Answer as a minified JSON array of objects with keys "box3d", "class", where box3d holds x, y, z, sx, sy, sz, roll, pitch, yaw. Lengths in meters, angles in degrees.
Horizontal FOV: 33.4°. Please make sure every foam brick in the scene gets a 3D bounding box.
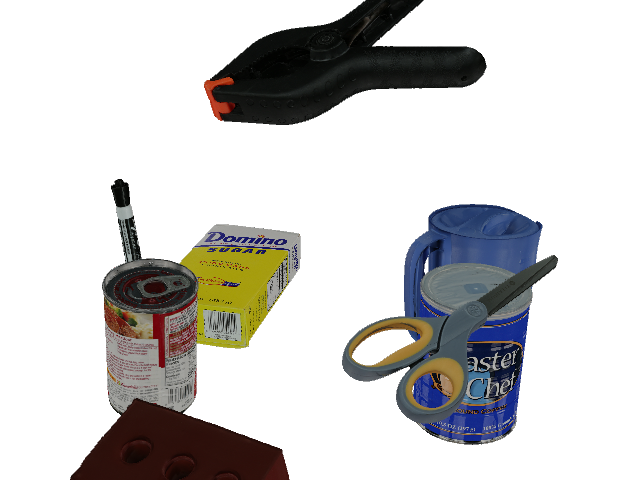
[{"box3d":[-0.058,0.113,0.459,0.078,0.051,0.053,14,42,23],"class":"foam brick"}]

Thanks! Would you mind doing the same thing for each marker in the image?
[{"box3d":[-0.209,-0.009,1.164,0.020,0.121,0.020,-6,22,2],"class":"marker"}]

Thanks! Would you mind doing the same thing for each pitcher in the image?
[{"box3d":[0.181,0.086,1.290,0.149,0.243,0.145,6,19,13],"class":"pitcher"}]

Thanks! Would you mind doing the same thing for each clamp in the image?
[{"box3d":[0.016,-0.109,0.668,0.171,0.039,0.120,-27,39,-6],"class":"clamp"}]

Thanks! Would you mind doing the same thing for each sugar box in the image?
[{"box3d":[-0.085,0.037,0.995,0.093,0.048,0.176,7,26,12],"class":"sugar box"}]

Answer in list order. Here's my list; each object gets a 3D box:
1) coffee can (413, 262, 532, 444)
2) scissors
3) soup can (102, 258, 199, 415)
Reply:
[{"box3d":[0.141,0.106,1.010,0.103,0.140,0.103,1,25,-1],"class":"coffee can"},{"box3d":[0.113,0.070,0.762,0.201,0.096,0.016,-16,-39,-21],"class":"scissors"},{"box3d":[-0.124,0.074,0.784,0.068,0.102,0.068,3,31,-2],"class":"soup can"}]
